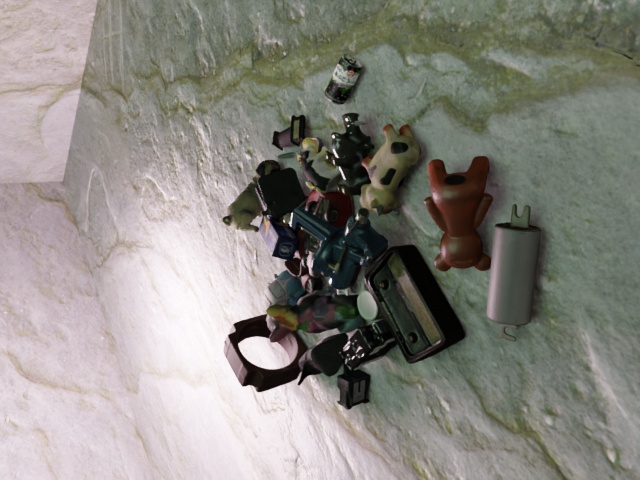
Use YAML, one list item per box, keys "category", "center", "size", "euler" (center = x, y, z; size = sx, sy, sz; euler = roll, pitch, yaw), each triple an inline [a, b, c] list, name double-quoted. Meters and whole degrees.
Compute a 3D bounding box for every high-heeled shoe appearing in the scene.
- category: "high-heeled shoe"
  center: [0.018, 0.280, 1.368]
  size: [0.086, 0.145, 0.248]
  euler: [41, 123, -2]

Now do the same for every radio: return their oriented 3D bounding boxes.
- category: "radio"
  center: [0.193, 0.135, 1.137]
  size: [0.131, 0.073, 0.230]
  euler: [-50, 56, 42]

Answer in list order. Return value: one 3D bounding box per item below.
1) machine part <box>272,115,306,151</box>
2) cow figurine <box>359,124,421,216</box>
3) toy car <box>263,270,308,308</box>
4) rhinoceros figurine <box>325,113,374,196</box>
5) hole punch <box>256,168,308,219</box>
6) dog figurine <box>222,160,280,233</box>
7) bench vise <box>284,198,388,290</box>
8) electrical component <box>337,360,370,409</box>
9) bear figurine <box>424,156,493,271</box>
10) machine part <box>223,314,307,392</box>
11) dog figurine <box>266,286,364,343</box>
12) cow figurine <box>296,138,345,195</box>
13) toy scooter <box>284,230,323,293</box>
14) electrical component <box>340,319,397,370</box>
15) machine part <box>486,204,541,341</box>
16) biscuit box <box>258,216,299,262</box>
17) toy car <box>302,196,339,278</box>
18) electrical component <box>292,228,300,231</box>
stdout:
- category: "machine part"
  center: [-0.081, -0.284, 1.446]
  size: [0.139, 0.039, 0.084]
  euler: [-15, 76, 53]
- category: "cow figurine"
  center: [0.148, -0.137, 1.151]
  size: [0.194, 0.085, 0.127]
  euler: [-57, 47, 39]
- category: "toy car"
  center: [-0.110, 0.159, 1.509]
  size: [0.109, 0.103, 0.161]
  euler: [53, 131, 34]
- category: "rhinoceros figurine"
  center: [0.074, -0.190, 1.216]
  size: [0.073, 0.112, 0.190]
  euler: [-131, 28, -74]
- category: "hole punch"
  center: [-0.107, -0.121, 1.446]
  size: [0.092, 0.142, 0.115]
  euler: [155, 96, -74]
- category: "dog figurine"
  center: [-0.195, -0.131, 1.523]
  size: [0.121, 0.172, 0.190]
  euler: [27, 124, 35]
- category: "bench vise"
  center: [0.021, -0.006, 1.167]
  size: [0.241, 0.129, 0.223]
  euler: [34, 146, 19]
- category: "electrical component"
  center: [0.083, 0.345, 1.316]
  size: [0.048, 0.075, 0.119]
  euler: [16, 105, 51]
- category: "bear figurine"
  center: [0.265, -0.042, 1.009]
  size: [0.120, 0.132, 0.195]
  euler: [-4, 127, 19]
- category: "machine part"
  center: [-0.154, 0.313, 1.507]
  size: [0.201, 0.201, 0.087]
  euler: [52, 136, 33]
- category: "dog figurine"
  center: [-0.023, 0.186, 1.309]
  size: [0.192, 0.219, 0.108]
  euler: [1, 99, 53]
- category: "cow figurine"
  center: [-0.011, -0.178, 1.317]
  size: [0.167, 0.098, 0.068]
  euler: [48, 170, 33]
- category: "toy scooter"
  center: [-0.047, 0.045, 1.432]
  size: [0.135, 0.075, 0.183]
  euler: [26, 124, 49]
- category: "electrical component"
  center: [0.123, 0.226, 1.210]
  size: [0.058, 0.115, 0.134]
  euler: [56, 135, 25]
- category: "machine part"
  center: [0.337, 0.058, 0.940]
  size: [0.079, 0.079, 0.243]
  euler: [17, 109, 50]
- category: "biscuit box"
  center: [-0.112, -0.013, 1.423]
  size: [0.062, 0.059, 0.203]
  euler: [-69, 23, 15]
- category: "toy car"
  center: [-0.003, -0.004, 1.300]
  size: [0.089, 0.053, 0.202]
  euler: [26, 119, 47]
- category: "electrical component"
  center: [-0.084, -0.011, 1.499]
  size: [0.102, 0.045, 0.078]
  euler: [-55, 26, 38]
